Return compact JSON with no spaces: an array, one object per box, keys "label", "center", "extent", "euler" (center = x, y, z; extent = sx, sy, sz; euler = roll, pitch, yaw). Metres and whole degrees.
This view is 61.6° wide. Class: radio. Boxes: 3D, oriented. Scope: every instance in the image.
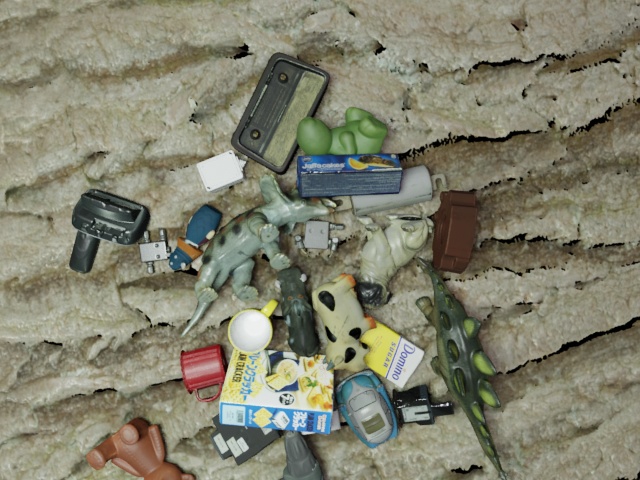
[{"label":"radio","center":[-0.084,-0.264,1.124],"extent":[0.131,0.073,0.229],"euler":[26,89,-1]}]

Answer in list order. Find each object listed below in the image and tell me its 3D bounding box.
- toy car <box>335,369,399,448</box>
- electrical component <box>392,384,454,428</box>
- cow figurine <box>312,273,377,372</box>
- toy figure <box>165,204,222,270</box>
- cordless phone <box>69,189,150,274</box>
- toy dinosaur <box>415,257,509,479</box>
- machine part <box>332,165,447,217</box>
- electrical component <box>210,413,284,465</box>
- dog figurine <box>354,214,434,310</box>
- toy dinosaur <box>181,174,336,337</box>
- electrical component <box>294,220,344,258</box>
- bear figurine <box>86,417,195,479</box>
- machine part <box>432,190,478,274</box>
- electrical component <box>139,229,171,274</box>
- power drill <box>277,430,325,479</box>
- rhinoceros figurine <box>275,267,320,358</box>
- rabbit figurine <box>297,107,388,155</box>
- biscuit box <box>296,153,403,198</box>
[{"label":"toy car","center":[0.100,0.361,1.114],"extent":[0.109,0.103,0.161],"euler":[-26,89,1]},{"label":"electrical component","center":[0.215,0.343,1.119],"extent":[0.119,0.048,0.074],"euler":[-15,112,12]},{"label":"cow figurine","center":[0.043,0.176,1.073],"extent":[0.127,0.085,0.194],"euler":[-25,97,-6]},{"label":"toy figure","center":[-0.264,-0.001,1.132],"extent":[0.057,0.064,0.154],"euler":[30,96,-38]},{"label":"cordless phone","center":[-0.453,-0.003,1.130],"extent":[0.147,0.089,0.184],"euler":[19,101,-2]},{"label":"toy dinosaur","center":[0.284,0.253,1.068],"extent":[0.105,0.198,0.471],"euler":[-21,89,2]},{"label":"machine part","center":[0.144,-0.103,1.125],"extent":[0.243,0.079,0.079],"euler":[-13,90,0]},{"label":"electrical component","center":[-0.160,0.395,1.121],"extent":[0.134,0.058,0.115],"euler":[-33,72,0]},{"label":"dog figurine","center":[0.155,0.048,1.126],"extent":[0.172,0.121,0.190],"euler":[-2,105,3]},{"label":"toy dinosaur","center":[-0.161,0.013,1.099],"extent":[0.405,0.192,0.131],"euler":[-37,126,13]},{"label":"electrical component","center":[-0.004,-0.004,1.139],"extent":[0.102,0.045,0.078],"euler":[10,92,-1]},{"label":"bear figurine","center":[-0.359,0.468,1.100],"extent":[0.120,0.132,0.196],"euler":[-35,85,1]},{"label":"machine part","center":[0.267,-0.017,1.083],"extent":[0.056,0.179,0.179],"euler":[7,90,1]},{"label":"electrical component","center":[-0.352,0.024,1.148],"extent":[0.063,0.021,0.094],"euler":[-6,90,-1]},{"label":"power drill","center":[-0.092,0.503,1.104],"extent":[0.207,0.086,0.231],"euler":[-26,113,0]},{"label":"rhinoceros figurine","center":[-0.049,0.148,1.108],"extent":[0.073,0.112,0.190],"euler":[-10,98,2]},{"label":"rabbit figurine","center":[0.025,-0.199,1.098],"extent":[0.170,0.121,0.159],"euler":[4,127,-24]},{"label":"biscuit box","center":[0.055,-0.127,1.049],"extent":[0.203,0.059,0.062],"euler":[-2,132,-3]}]
